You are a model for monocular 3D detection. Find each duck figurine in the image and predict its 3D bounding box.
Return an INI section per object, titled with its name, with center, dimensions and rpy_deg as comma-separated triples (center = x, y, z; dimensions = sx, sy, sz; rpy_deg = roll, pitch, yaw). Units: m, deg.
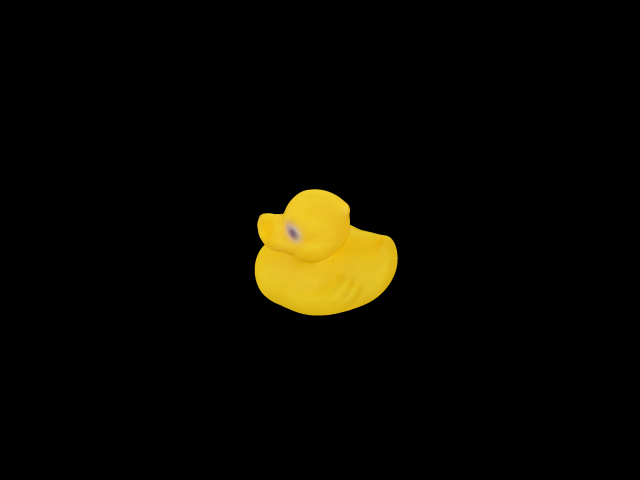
[duck figurine]
center = 0.004, 0.001, 0.400
dimensions = 0.104, 0.086, 0.077
rpy_deg = 0, 53, 0
